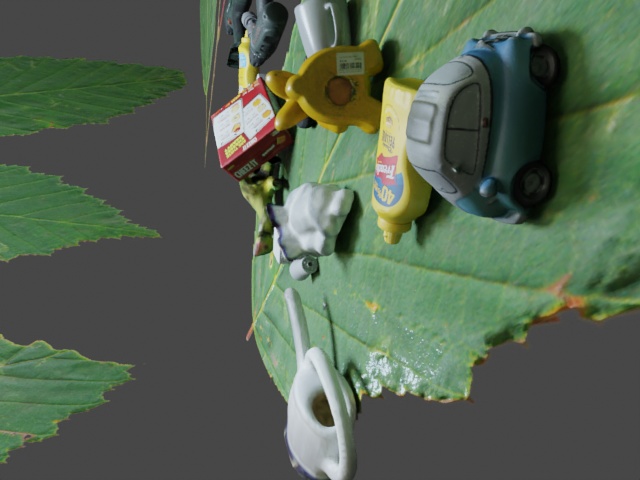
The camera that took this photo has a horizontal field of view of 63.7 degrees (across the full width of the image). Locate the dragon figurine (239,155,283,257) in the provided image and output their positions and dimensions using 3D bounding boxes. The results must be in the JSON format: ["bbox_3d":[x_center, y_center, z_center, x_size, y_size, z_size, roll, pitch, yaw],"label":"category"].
[{"bbox_3d":[-0.160,-0.126,1.332,0.420,0.122,0.237,-100,8,-46],"label":"dragon figurine"}]

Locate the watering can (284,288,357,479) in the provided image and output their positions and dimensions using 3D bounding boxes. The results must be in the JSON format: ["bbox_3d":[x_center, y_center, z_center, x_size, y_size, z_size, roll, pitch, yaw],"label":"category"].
[{"bbox_3d":[-0.011,0.267,0.901,0.355,0.104,0.219,-116,28,-47],"label":"watering can"}]

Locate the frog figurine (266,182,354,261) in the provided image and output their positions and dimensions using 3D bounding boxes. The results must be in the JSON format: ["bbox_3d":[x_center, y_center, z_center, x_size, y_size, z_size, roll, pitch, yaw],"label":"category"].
[{"bbox_3d":[0.003,-0.044,0.866,0.157,0.121,0.141,-31,47,29],"label":"frog figurine"}]
